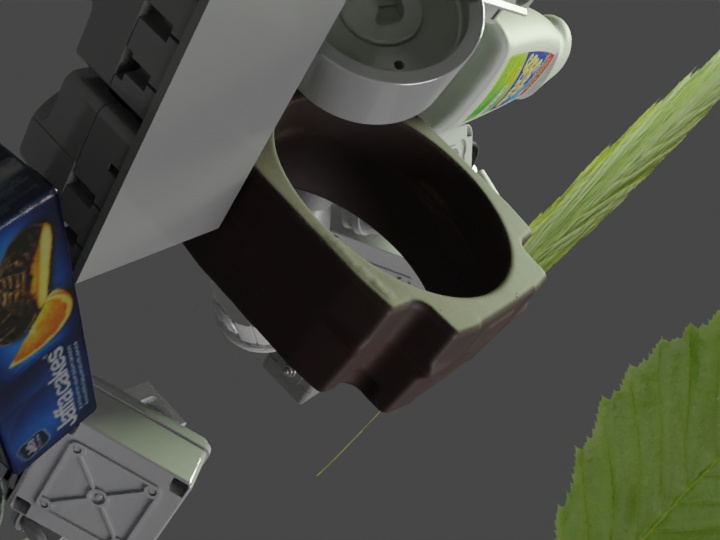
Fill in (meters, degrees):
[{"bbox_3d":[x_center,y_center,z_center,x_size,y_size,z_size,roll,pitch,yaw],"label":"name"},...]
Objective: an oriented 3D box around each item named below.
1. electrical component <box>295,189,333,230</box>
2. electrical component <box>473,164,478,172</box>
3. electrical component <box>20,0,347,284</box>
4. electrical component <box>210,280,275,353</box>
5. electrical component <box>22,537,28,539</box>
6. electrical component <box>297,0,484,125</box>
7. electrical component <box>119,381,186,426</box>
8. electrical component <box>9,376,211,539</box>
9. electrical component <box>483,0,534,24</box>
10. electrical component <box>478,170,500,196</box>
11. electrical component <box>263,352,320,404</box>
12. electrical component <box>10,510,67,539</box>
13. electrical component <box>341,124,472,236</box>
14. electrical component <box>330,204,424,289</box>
[{"bbox_3d":[-0.037,-0.054,0.803,0.044,0.044,0.065,-34,158,-38],"label":"electrical component"},{"bbox_3d":[0.094,-0.097,1.064,0.040,0.040,0.046,-47,161,5],"label":"electrical component"},{"bbox_3d":[-0.085,-0.091,0.512,0.105,0.060,0.186,-27,157,-52],"label":"electrical component"},{"bbox_3d":[-0.074,0.019,0.822,0.080,0.080,0.051,-42,161,-15],"label":"electrical component"},{"bbox_3d":[-0.281,0.255,0.972,0.079,0.043,0.077,-44,166,-5],"label":"electrical component"},{"bbox_3d":[0.006,-0.130,0.582,0.108,0.108,0.060,-39,171,-26],"label":"electrical component"},{"bbox_3d":[-0.193,0.137,0.862,0.089,0.056,0.050,-52,165,24],"label":"electrical component"},{"bbox_3d":[-0.184,0.151,0.795,0.108,0.109,0.056,-55,-172,27],"label":"electrical component"},{"bbox_3d":[0.076,-0.199,0.667,0.078,0.063,0.121,-51,165,22],"label":"electrical component"},{"bbox_3d":[0.067,-0.028,1.043,0.150,0.061,0.089,-28,158,-1],"label":"electrical component"},{"bbox_3d":[-0.055,0.095,1.131,0.096,0.062,0.061,-29,158,-50],"label":"electrical component"},{"bbox_3d":[-0.245,0.198,0.896,0.080,0.051,0.080,-42,166,-13],"label":"electrical component"},{"bbox_3d":[0.037,-0.072,0.827,0.113,0.057,0.078,-24,118,-56],"label":"electrical component"},{"bbox_3d":[0.000,0.000,0.907,0.056,0.109,0.108,-83,-162,-45],"label":"electrical component"}]
